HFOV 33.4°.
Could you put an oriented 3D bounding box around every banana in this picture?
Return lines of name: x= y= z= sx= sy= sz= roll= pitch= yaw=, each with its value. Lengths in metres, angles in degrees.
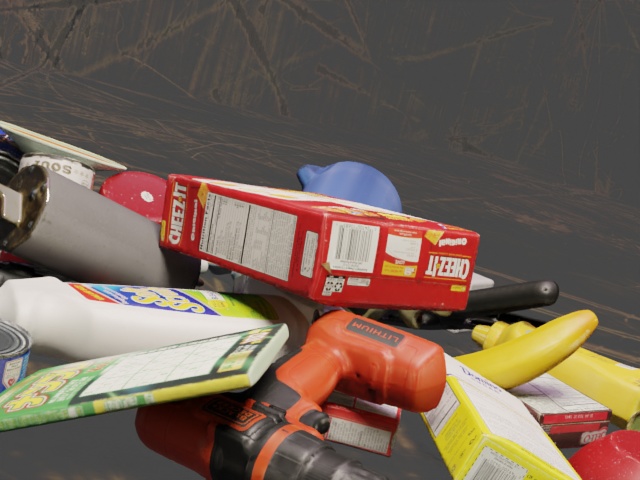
banana: x=0.130 y=0.100 z=0.880 sx=0.198 sy=0.069 sz=0.037 roll=-13 pitch=-43 yaw=29

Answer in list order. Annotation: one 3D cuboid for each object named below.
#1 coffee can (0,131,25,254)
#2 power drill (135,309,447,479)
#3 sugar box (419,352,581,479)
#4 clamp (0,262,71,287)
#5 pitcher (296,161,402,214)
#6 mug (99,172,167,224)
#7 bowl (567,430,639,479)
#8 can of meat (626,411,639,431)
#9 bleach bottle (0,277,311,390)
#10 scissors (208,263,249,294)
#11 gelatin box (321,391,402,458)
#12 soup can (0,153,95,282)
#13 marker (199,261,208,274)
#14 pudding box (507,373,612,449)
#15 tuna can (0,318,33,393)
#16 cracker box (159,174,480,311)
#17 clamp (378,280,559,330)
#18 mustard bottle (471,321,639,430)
coffee can: x=-0.321 y=-0.052 z=1.053 sx=0.102 sy=0.103 sz=0.140 roll=12 pitch=12 yaw=-14
power drill: x=0.005 y=0.111 z=0.682 sx=0.185 sy=0.057 sz=0.187 roll=19 pitch=25 yaw=30
sugar box: x=0.122 y=0.141 z=0.762 sx=0.093 sy=0.048 sz=0.176 roll=32 pitch=5 yaw=-11
clamp: x=-0.255 y=0.035 z=0.873 sx=0.171 sy=0.039 sz=0.120 roll=20 pitch=6 yaw=-15
pitcher: x=0.030 y=0.000 z=1.224 sx=0.149 sy=0.145 sz=0.242 roll=3 pitch=14 yaw=7
mug: x=-0.181 y=-0.006 z=1.002 sx=0.093 sy=0.082 sz=0.117 roll=33 pitch=36 yaw=17
bowl: x=0.242 y=0.179 z=0.753 sx=0.162 sy=0.055 sz=0.162 roll=14 pitch=11 yaw=-3
can of meat: x=0.306 y=0.173 z=0.861 sx=0.102 sy=0.057 sz=0.083 roll=22 pitch=11 yaw=33
bleach bottle: x=-0.139 y=0.068 z=0.803 sx=0.250 sy=0.068 sz=0.103 roll=8 pitch=12 yaw=-21
scissors: x=-0.094 y=0.037 z=1.094 sx=0.096 sy=0.016 sz=0.201 roll=-22 pitch=22 yaw=27
gelatin box: x=0.023 y=0.126 z=0.798 sx=0.073 sy=0.030 sz=0.089 roll=14 pitch=12 yaw=5
soup can: x=-0.242 y=-0.019 z=0.949 sx=0.068 sy=0.102 sz=0.068 roll=8 pitch=-11 yaw=1
marker: x=-0.163 y=0.026 z=1.083 sx=0.020 sy=0.020 sz=0.120 roll=23 pitch=14 yaw=38
pudding box: x=0.176 y=0.139 z=0.910 sx=0.089 sy=0.039 sz=0.114 roll=5 pitch=16 yaw=-35
tuna can: x=-0.237 y=0.075 z=0.708 sx=0.086 sy=0.034 sz=0.086 roll=14 pitch=11 yaw=-3
cracker box: x=-0.006 y=0.001 z=0.866 sx=0.163 sy=0.072 sz=0.214 roll=6 pitch=6 yaw=-40
clamp: x=0.144 y=0.075 z=1.096 sx=0.210 sy=0.036 sz=0.164 roll=0 pitch=-21 yaw=17
mustard bottle: x=0.227 y=0.121 z=1.006 sx=0.192 sy=0.058 sz=0.096 roll=23 pitch=6 yaw=35
